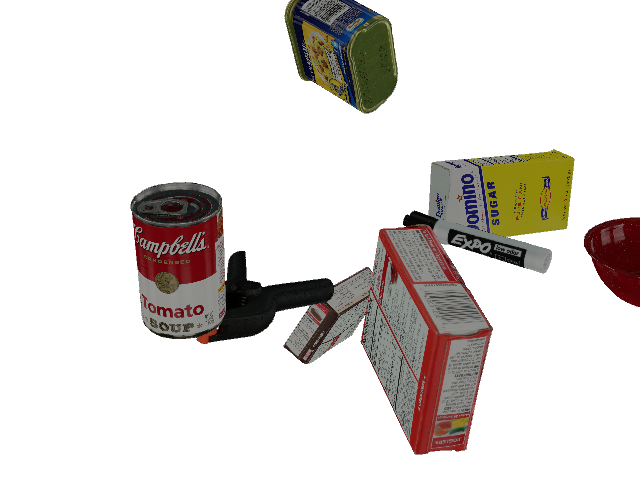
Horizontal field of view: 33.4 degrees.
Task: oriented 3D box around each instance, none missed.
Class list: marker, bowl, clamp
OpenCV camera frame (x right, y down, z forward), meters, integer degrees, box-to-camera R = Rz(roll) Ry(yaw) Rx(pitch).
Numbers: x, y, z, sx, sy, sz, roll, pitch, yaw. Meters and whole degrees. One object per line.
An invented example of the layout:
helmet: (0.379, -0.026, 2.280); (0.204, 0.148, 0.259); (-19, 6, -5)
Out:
marker: (0.119, 0.000, 0.826); (0.121, 0.020, 0.020); (18, 9, 28)
bowl: (0.366, 0.031, 1.160); (0.162, 0.055, 0.162); (0, 26, 0)
clamp: (-0.079, 0.054, 1.059); (0.120, 0.039, 0.171); (16, 21, 32)

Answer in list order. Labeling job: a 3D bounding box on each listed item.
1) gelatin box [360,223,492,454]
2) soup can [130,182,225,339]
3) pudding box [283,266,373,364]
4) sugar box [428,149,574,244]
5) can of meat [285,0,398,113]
gelatin box: (0.049, 0.046, 0.514); (0.030, 0.073, 0.089); (-3, 34, -15)
soup can: (-0.107, 0.015, 0.816); (0.068, 0.102, 0.068); (0, 29, 0)
pudding box: (0.018, 0.087, 1.239); (0.039, 0.090, 0.113); (41, 33, 14)
sugar box: (0.213, -0.052, 1.258); (0.176, 0.093, 0.048); (-9, 21, -26)
can of meat: (0.022, -0.175, 0.975); (0.057, 0.102, 0.084); (-40, 55, -19)
